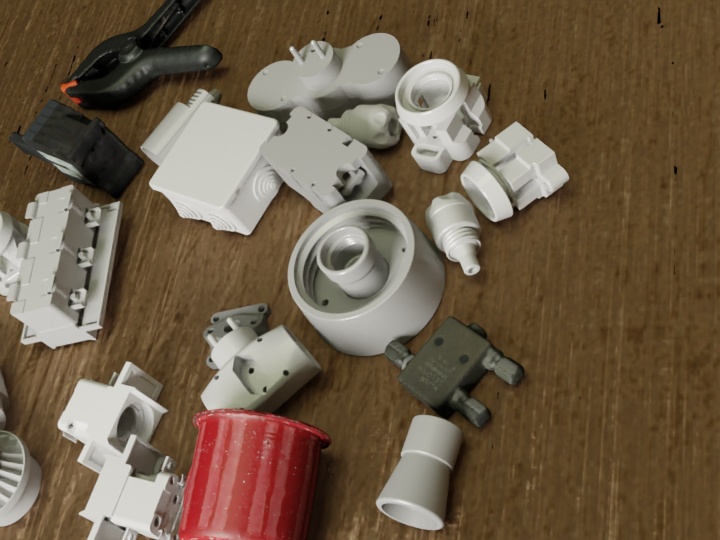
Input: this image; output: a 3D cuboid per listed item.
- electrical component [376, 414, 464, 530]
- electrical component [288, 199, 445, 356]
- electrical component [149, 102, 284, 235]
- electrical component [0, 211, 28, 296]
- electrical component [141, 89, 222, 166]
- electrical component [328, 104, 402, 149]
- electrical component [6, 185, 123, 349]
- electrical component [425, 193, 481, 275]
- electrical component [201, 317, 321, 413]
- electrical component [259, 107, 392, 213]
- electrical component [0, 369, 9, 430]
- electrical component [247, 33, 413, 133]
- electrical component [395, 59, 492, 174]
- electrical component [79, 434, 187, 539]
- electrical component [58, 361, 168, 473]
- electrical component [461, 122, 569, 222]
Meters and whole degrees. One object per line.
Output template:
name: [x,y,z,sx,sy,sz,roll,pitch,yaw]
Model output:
electrical component: [0.041,0.125,0.679,0.044,0.044,0.065,4,58,30]
electrical component: [0.000,0.000,0.767,0.108,0.060,0.108,-14,55,20]
electrical component: [-0.110,-0.083,0.886,0.100,0.048,0.099,19,71,35]
electrical component: [-0.319,-0.018,0.952,0.058,0.057,0.078,-33,51,6]
electrical component: [-0.148,-0.124,0.936,0.043,0.043,0.081,30,77,38]
electrical component: [0.001,-0.114,0.856,0.061,0.035,0.035,7,64,35]
electrical component: [-0.249,-0.005,0.902,0.079,0.063,0.121,-12,56,21]
electrical component: [0.070,-0.023,0.761,0.035,0.035,0.061,-27,54,11]
electrical component: [-0.081,0.068,0.773,0.077,0.043,0.079,-41,63,-1]
electrical component: [-0.025,-0.077,0.832,0.050,0.055,0.089,-48,51,-6]
electrical component: [-0.310,0.106,0.878,0.043,0.043,0.081,-35,51,4]
electrical component: [-0.031,-0.160,0.875,0.138,0.073,0.052,-11,56,22]
electrical component: [0.061,-0.122,0.813,0.058,0.057,0.078,19,71,36]
electrical component: [-0.154,0.163,0.759,0.064,0.042,0.081,6,65,29]
electrical component: [-0.188,0.112,0.810,0.064,0.042,0.081,7,64,35]
electrical component: [0.106,-0.067,0.763,0.055,0.048,0.066,-36,50,-6]
